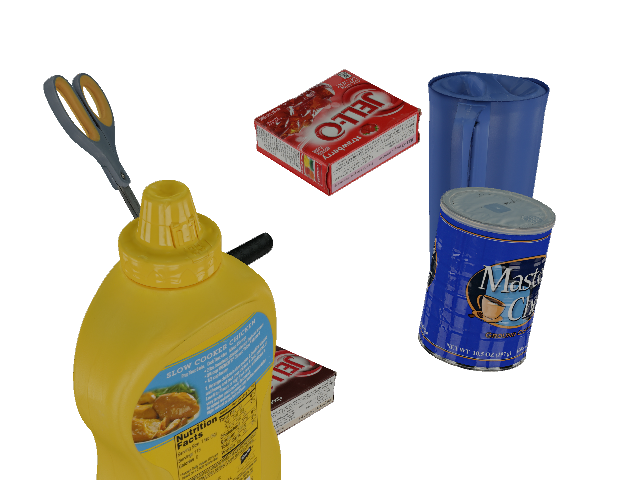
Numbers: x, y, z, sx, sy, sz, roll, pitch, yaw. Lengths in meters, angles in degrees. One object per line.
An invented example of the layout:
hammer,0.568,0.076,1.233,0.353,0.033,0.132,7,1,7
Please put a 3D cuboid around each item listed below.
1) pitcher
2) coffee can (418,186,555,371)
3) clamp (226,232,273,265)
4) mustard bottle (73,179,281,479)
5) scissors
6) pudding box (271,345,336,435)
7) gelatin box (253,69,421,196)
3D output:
pitcher,0.181,-0.063,1.218,0.149,0.243,0.145,-9,24,-22
coffee can,0.150,0.034,0.975,0.103,0.140,0.103,6,22,-3
clamp,-0.125,0.036,1.241,0.120,0.039,0.171,-2,39,12
mustard bottle,-0.060,0.061,0.462,0.058,0.192,0.096,29,42,35
scissors,-0.187,-0.073,0.988,0.016,0.201,0.096,-23,28,19
pudding box,-0.054,0.139,0.988,0.090,0.039,0.113,19,29,34
gelatin box,0.012,-0.075,0.717,0.089,0.030,0.073,-33,49,-29
